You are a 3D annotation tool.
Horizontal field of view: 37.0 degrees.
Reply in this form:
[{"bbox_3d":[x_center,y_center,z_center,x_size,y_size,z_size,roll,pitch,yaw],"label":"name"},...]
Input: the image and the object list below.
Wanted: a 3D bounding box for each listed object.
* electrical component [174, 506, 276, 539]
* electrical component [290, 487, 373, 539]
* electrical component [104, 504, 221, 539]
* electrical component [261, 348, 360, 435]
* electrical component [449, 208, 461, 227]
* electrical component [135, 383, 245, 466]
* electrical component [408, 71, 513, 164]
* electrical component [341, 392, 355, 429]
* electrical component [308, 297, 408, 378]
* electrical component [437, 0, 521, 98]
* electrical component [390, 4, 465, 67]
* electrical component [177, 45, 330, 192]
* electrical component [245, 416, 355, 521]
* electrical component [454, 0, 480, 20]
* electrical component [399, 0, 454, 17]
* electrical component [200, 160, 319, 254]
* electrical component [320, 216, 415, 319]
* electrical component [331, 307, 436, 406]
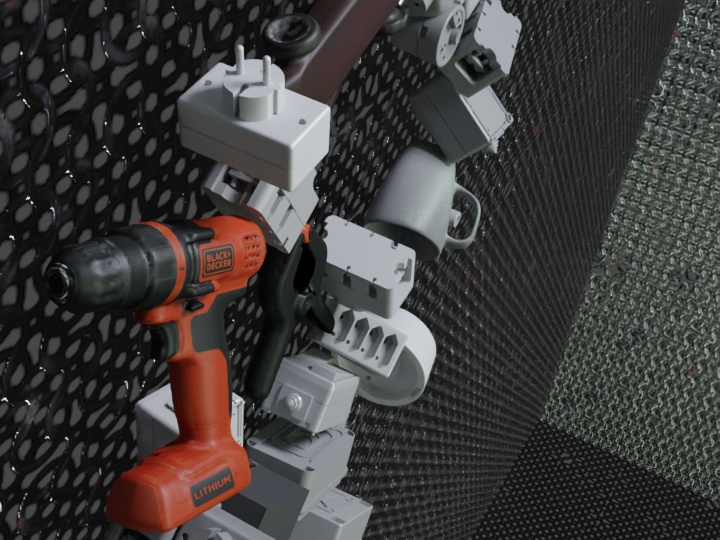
[{"bbox_3d":[-0.108,0.208,0.793,0.047,0.066,0.077,-64,162,-3],"label":"electrical component"},{"bbox_3d":[-0.056,0.257,1.121,0.056,0.109,0.109,-70,163,5],"label":"electrical component"},{"bbox_3d":[-0.154,0.199,0.846,0.055,0.050,0.089,-68,163,7],"label":"electrical component"},{"bbox_3d":[-0.047,0.114,1.034,0.061,0.062,0.096,-68,163,7],"label":"electrical component"},{"bbox_3d":[0.078,-0.066,1.168,0.048,0.062,0.048,-55,160,-31],"label":"electrical component"},{"bbox_3d":[-0.128,0.120,0.796,0.062,0.061,0.096,-30,136,-41],"label":"electrical component"},{"bbox_3d":[0.100,-0.150,1.056,0.061,0.096,0.062,-28,-169,39],"label":"electrical component"},{"bbox_3d":[-0.035,0.153,1.149,0.076,0.047,0.083,-34,144,-60],"label":"electrical component"},{"bbox_3d":[-0.009,0.066,1.078,0.047,0.083,0.076,-63,-159,-9],"label":"electrical component"},{"bbox_3d":[0.108,-0.209,1.003,0.056,0.050,0.089,-28,-151,38],"label":"electrical component"},{"bbox_3d":[0.058,-0.211,0.938,0.055,0.047,0.055,-55,160,-31],"label":"electrical component"},{"bbox_3d":[-0.065,-0.102,0.653,0.047,0.083,0.075,-52,158,-38],"label":"electrical component"},{"bbox_3d":[-0.063,0.190,1.062,0.113,0.078,0.057,-28,136,-64],"label":"electrical component"},{"bbox_3d":[0.090,-0.265,0.971,0.081,0.042,0.063,-57,165,-24],"label":"electrical component"},{"bbox_3d":[0.046,-0.234,0.875,0.079,0.044,0.077,-60,162,-19],"label":"electrical component"},{"bbox_3d":[-0.067,-0.058,0.761,0.055,0.050,0.089,-62,163,-12],"label":"electrical component"},{"bbox_3d":[0.000,0.000,0.973,0.050,0.089,0.055,-55,160,-32],"label":"electrical component"},{"bbox_3d":[0.030,0.086,1.160,0.060,0.108,0.108,-57,162,-45],"label":"electrical component"}]
